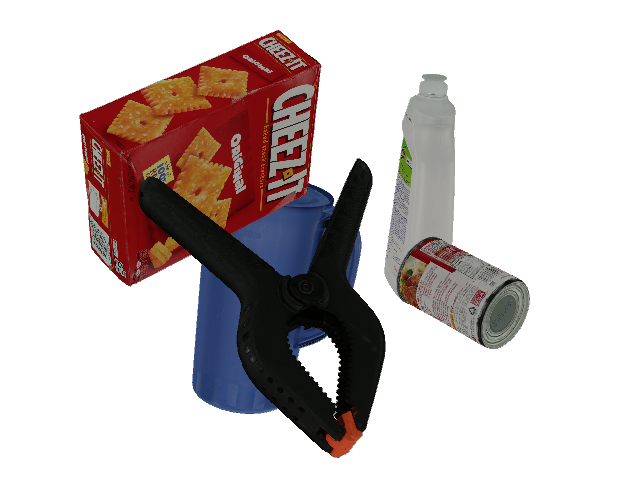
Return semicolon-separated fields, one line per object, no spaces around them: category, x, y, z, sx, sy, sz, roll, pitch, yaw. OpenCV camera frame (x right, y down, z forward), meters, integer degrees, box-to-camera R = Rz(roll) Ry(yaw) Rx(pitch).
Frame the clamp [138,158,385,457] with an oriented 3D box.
clamp;-0.025;0.035;0.673;0.164;0.210;0.036;-1;-32;-19

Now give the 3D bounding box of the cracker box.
cracker box;-0.103;-0.072;0.956;0.213;0.164;0.072;-29;56;-30

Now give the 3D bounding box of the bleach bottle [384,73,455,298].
bleach bottle;0.120;-0.061;1.213;0.068;0.251;0.103;-2;24;-14

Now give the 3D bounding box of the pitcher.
pitcher;-0.059;0.057;1.129;0.144;0.243;0.149;2;17;-25

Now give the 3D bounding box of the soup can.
soup can;0.128;0.046;0.957;0.068;0.068;0.102;0;21;-45
